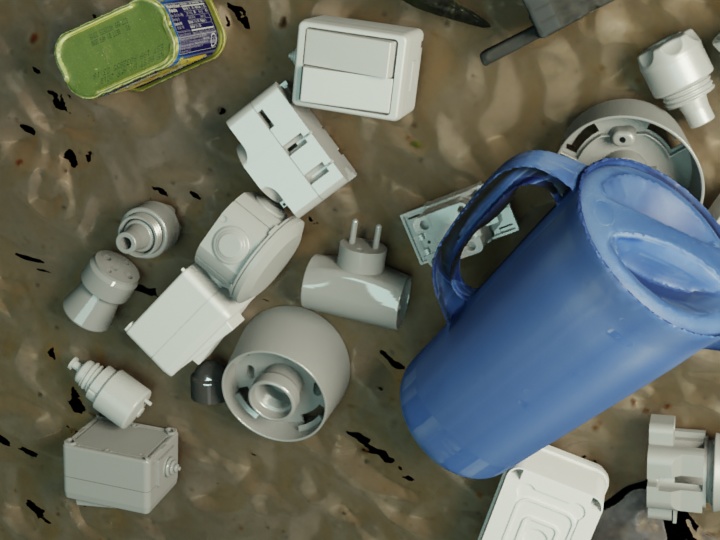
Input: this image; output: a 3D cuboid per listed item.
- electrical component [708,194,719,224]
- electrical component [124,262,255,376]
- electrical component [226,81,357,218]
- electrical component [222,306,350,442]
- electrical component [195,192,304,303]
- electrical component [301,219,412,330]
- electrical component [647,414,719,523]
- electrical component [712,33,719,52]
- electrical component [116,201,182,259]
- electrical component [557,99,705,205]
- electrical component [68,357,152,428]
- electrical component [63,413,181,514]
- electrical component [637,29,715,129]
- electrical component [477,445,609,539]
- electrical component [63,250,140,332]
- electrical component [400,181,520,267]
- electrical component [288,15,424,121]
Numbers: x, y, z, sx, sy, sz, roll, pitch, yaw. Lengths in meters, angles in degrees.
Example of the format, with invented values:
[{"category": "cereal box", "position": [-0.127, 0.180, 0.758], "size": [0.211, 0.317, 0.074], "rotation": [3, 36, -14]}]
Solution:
[{"category": "electrical component", "position": [0.257, -0.004, 0.741], "size": [0.062, 0.061, 0.096], "rotation": [32, 113, 5]}, {"category": "electrical component", "position": [-0.138, 0.041, 0.870], "size": [0.061, 0.061, 0.096], "rotation": [46, 113, -1]}, {"category": "electrical component", "position": [-0.054, -0.088, 0.807], "size": [0.056, 0.050, 0.089], "rotation": [-36, 94, 14]}, {"category": "electrical component", "position": [-0.061, 0.087, 0.874], "size": [0.099, 0.064, 0.099], "rotation": [9, 123, 14]}, {"category": "electrical component", "position": [-0.084, -0.018, 0.827], "size": [0.051, 0.080, 0.080], "rotation": [38, 113, 7]}, {"category": "electrical component", "position": [0.000, 0.000, 0.826], "size": [0.077, 0.044, 0.079], "rotation": [13, 110, 12]}, {"category": "electrical component", "position": [0.244, 0.148, 0.795], "size": [0.057, 0.058, 0.078], "rotation": [2, 107, 19]}, {"category": "electrical component", "position": [0.267, -0.146, 0.698], "size": [0.055, 0.055, 0.047], "rotation": [-37, 97, 23]}, {"category": "electrical component", "position": [-0.173, -0.029, 0.858], "size": [0.043, 0.062, 0.043], "rotation": [5, 108, 15]}, {"category": "electrical component", "position": [0.182, -0.066, 0.738], "size": [0.099, 0.064, 0.099], "rotation": [5, 120, 9]}, {"category": "electrical component", "position": [-0.216, 0.102, 0.924], "size": [0.078, 0.040, 0.040], "rotation": [35, 113, 4]}, {"category": "electrical component", "position": [-0.200, 0.171, 0.929], "size": [0.096, 0.061, 0.061], "rotation": [8, 109, 14]}, {"category": "electrical component", "position": [0.218, -0.126, 0.724], "size": [0.043, 0.043, 0.062], "rotation": [-26, 99, 22]}, {"category": "electrical component", "position": [0.140, 0.197, 0.840], "size": [0.078, 0.057, 0.113], "rotation": [20, 111, 9]}, {"category": "electrical component", "position": [-0.215, 0.017, 0.894], "size": [0.045, 0.045, 0.055], "rotation": [38, 113, 2]}, {"category": "electrical component", "position": [0.070, -0.032, 0.786], "size": [0.081, 0.064, 0.042], "rotation": [-21, 98, 22]}, {"category": "electrical component", "position": [-0.009, -0.146, 0.774], "size": [0.096, 0.061, 0.061], "rotation": [11, 109, 13]}]
